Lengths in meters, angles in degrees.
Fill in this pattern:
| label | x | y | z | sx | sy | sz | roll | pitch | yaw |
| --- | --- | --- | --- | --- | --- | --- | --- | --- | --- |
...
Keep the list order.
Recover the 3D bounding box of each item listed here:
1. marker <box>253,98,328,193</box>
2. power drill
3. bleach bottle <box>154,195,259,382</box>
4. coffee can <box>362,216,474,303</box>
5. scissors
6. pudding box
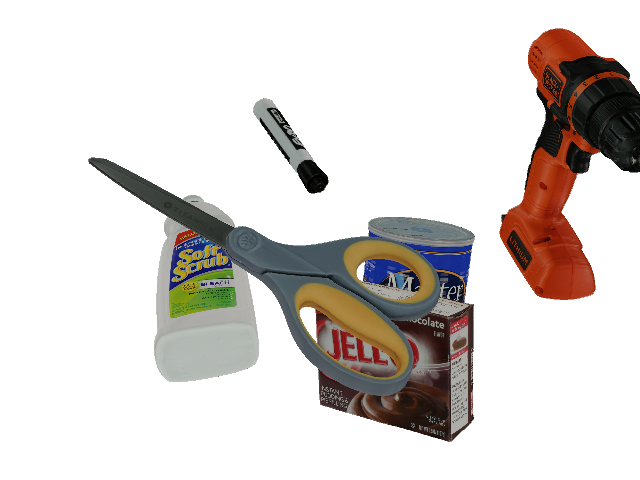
| label | x | y | z | sx | sy | sz | roll | pitch | yaw |
| --- | --- | --- | --- | --- | --- | --- | --- | --- | --- |
| marker | -0.024 | -0.075 | 0.850 | 0.020 | 0.020 | 0.121 | 0 | 36 | -29 |
| power drill | 0.199 | -0.049 | 0.827 | 0.057 | 0.188 | 0.184 | 0 | 34 | -11 |
| bleach bottle | -0.128 | 0.034 | 1.100 | 0.102 | 0.068 | 0.251 | -9 | 37 | -8 |
| coffee can | 0.090 | 0.056 | 1.039 | 0.103 | 0.140 | 0.103 | 6 | 12 | -1 |
| scissors | -0.020 | -0.002 | 0.559 | 0.096 | 0.202 | 0.016 | -37 | -20 | -31 |
| pudding box | 0.050 | 0.079 | 0.738 | 0.114 | 0.090 | 0.039 | 9 | 21 | 34 |
